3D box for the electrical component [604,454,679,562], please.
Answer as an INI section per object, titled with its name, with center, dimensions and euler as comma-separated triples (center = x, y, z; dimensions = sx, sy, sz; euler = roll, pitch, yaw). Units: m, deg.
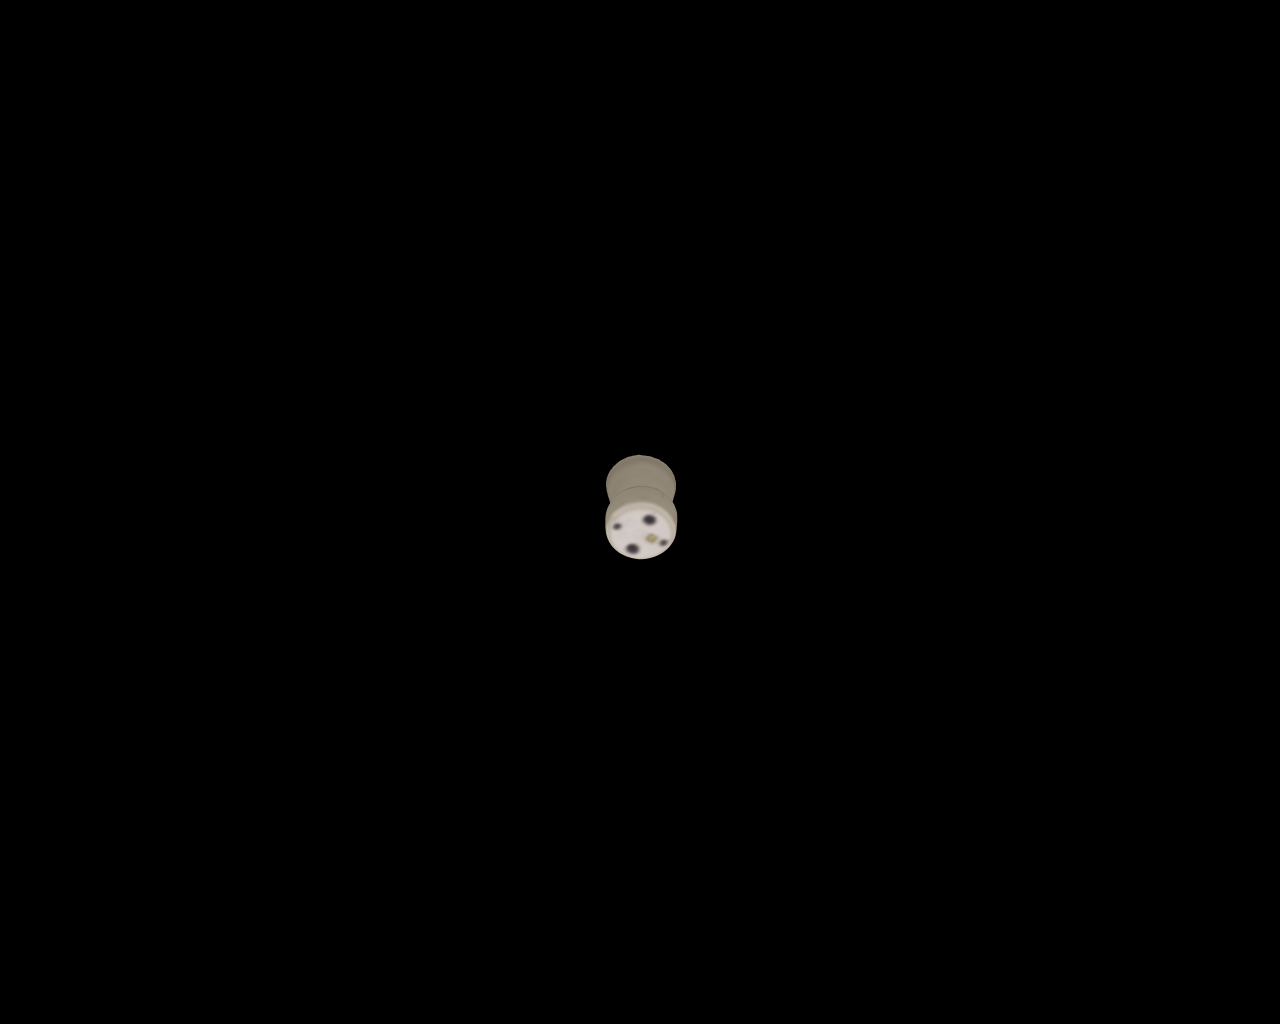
[electrical component]
center = 0.001, -0.003, 0.650
dimensions = 0.045, 0.044, 0.055
euler = 0, 34, 0
